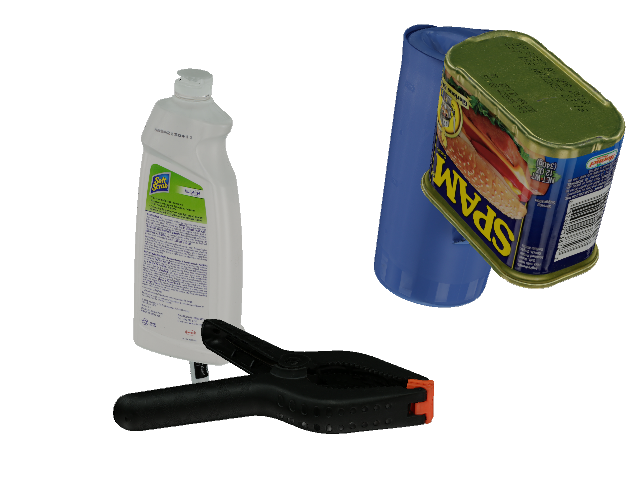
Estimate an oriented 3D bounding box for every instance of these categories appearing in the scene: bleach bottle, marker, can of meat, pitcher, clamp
[{"bbox_3d":[-0.108,-0.021,0.921,0.102,0.251,0.068,11,23,11],"label":"bleach bottle"},{"bbox_3d":[-0.130,0.099,1.110,0.020,0.121,0.020,-4,15,1],"label":"marker"},{"bbox_3d":[0.097,-0.042,0.521,0.057,0.084,0.102,-19,47,-21],"label":"can of meat"},{"bbox_3d":[0.122,-0.060,0.953,0.145,0.243,0.149,22,30,23],"label":"pitcher"},{"bbox_3d":[-0.023,0.098,0.764,0.210,0.036,0.164,3,18,10],"label":"clamp"}]
